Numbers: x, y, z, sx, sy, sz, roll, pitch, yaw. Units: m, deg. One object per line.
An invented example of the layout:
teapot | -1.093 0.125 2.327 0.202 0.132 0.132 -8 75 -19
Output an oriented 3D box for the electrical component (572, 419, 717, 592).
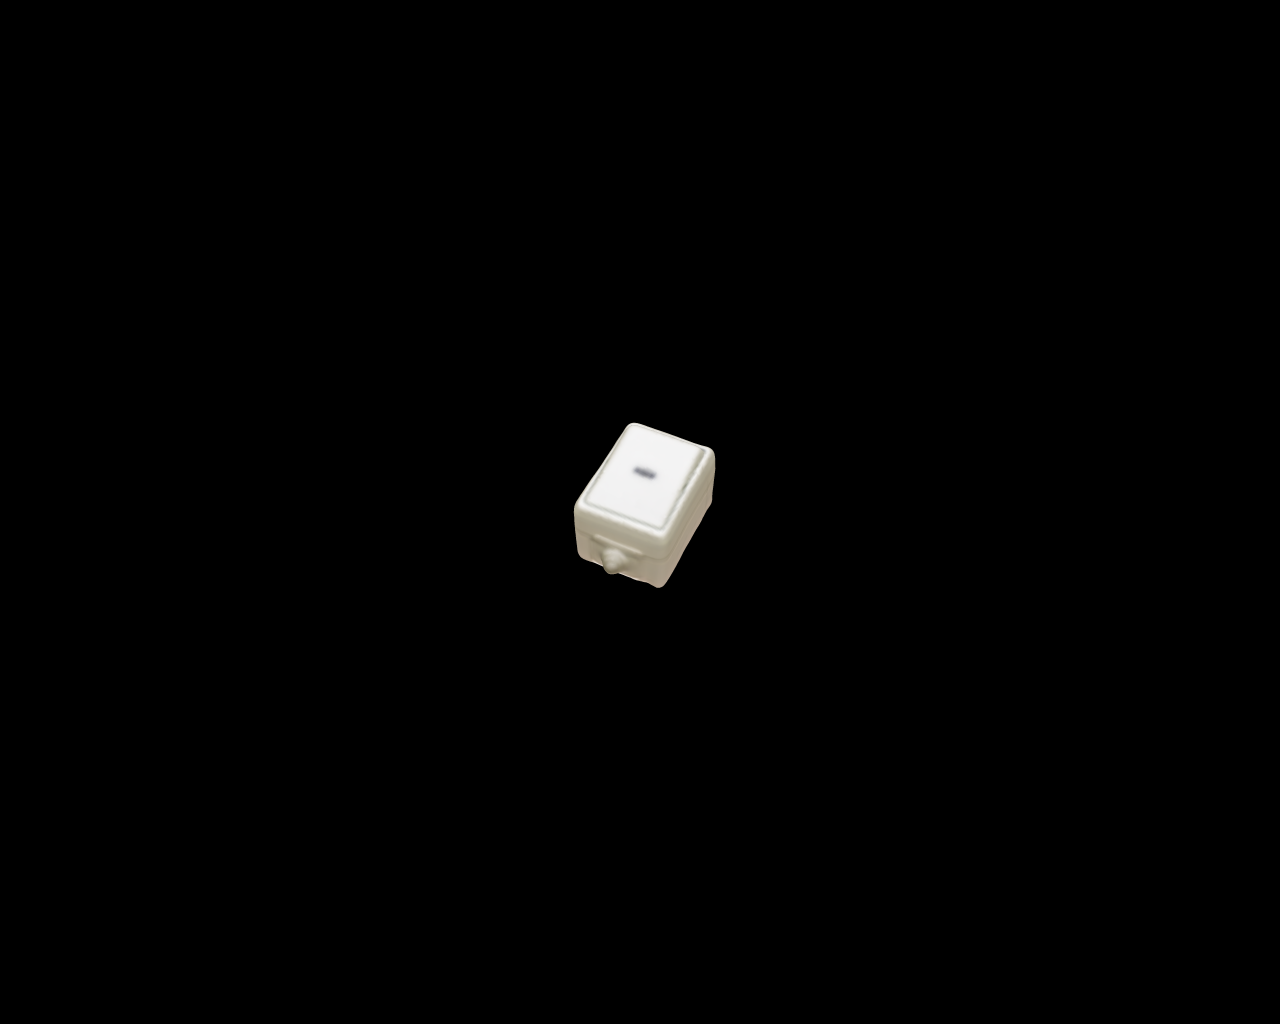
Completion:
electrical component | 0.001 -0.003 0.650 0.062 0.096 0.061 21 -36 16
